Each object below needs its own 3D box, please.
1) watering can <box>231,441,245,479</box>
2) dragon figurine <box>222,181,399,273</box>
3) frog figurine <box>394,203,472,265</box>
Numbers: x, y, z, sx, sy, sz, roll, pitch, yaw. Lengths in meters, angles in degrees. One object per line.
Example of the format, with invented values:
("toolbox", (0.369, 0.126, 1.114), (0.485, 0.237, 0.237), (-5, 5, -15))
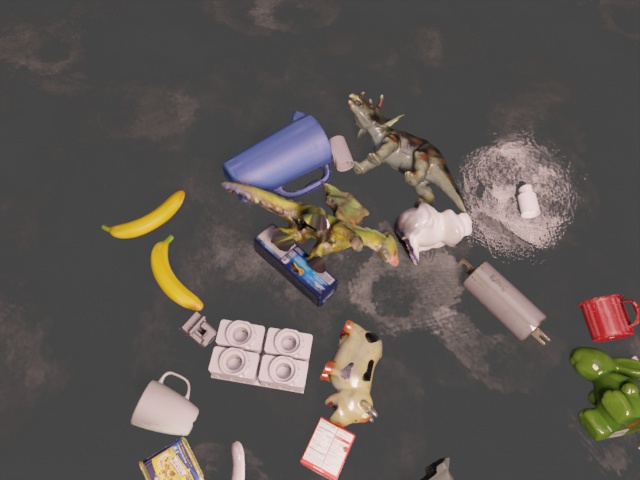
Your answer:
("watering can", (-0.144, 0.533, 0.823), (0.226, 0.353, 0.102), (-24, -24, -15))
("dragon figurine", (0.003, -0.058, 1.150), (0.411, 0.120, 0.247), (34, 30, 4))
("frog figurine", (0.250, -0.031, 1.144), (0.159, 0.135, 0.125), (-32, 38, 0))
